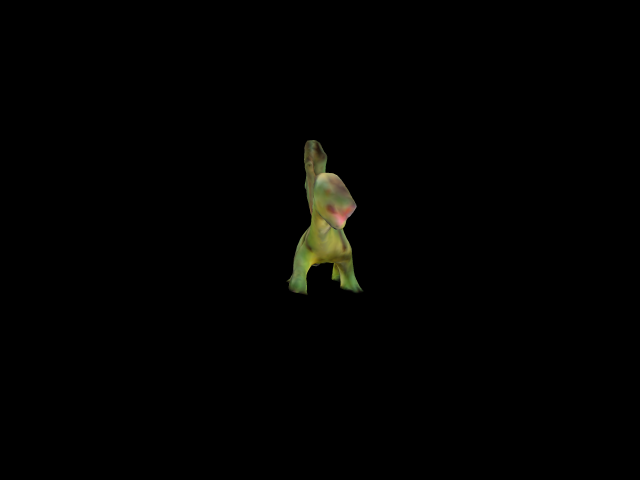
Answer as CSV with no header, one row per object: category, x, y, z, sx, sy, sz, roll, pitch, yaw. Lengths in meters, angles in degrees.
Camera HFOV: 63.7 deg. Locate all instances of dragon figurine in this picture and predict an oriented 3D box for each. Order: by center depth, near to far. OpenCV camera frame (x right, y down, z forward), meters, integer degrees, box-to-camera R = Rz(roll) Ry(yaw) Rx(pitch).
dragon figurine,0.003,-0.043,0.850,0.122,0.241,0.412,-1,7,-7
